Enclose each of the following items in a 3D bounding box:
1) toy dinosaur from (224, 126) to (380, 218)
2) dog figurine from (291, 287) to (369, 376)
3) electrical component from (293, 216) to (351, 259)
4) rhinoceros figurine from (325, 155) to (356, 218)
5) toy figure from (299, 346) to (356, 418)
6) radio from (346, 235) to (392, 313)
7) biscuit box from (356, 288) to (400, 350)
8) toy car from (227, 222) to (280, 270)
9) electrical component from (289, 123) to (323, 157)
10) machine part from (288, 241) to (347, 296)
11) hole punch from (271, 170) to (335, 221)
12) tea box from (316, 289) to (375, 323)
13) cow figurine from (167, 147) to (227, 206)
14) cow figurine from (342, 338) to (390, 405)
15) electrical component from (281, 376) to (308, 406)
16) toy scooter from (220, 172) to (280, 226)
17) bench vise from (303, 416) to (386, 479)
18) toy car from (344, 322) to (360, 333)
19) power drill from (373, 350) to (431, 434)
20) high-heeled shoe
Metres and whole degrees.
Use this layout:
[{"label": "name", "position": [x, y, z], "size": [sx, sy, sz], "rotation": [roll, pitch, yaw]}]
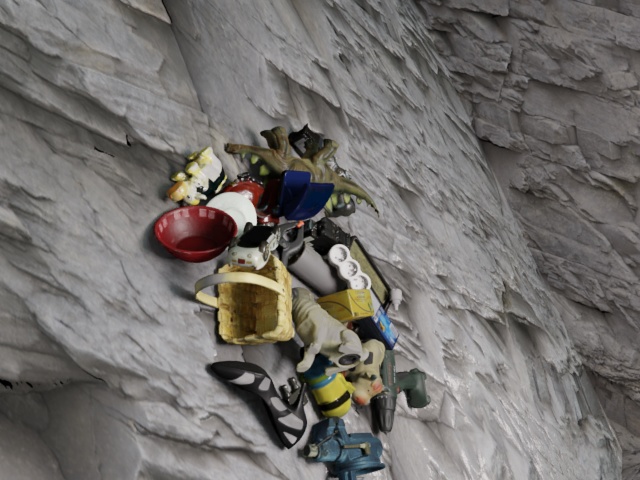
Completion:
[{"label": "toy dinosaur", "position": [-0.025, -0.166, 1.398], "size": [0.471, 0.105, 0.198], "rotation": [11, 87, -27]}, {"label": "dog figurine", "position": [0.011, 0.188, 1.198], "size": [0.172, 0.121, 0.191], "rotation": [16, 40, -26]}, {"label": "electrical component", "position": [-0.003, -0.004, 1.384], "size": [0.134, 0.115, 0.058], "rotation": [34, 45, -41]}, {"label": "rhinoceros figurine", "position": [0.042, -0.153, 1.531], "size": [0.073, 0.112, 0.190], "rotation": [-37, 110, -52]}, {"label": "toy figure", "position": [0.008, 0.330, 1.247], "size": [0.089, 0.082, 0.180], "rotation": [-43, 112, -41]}, {"label": "radio", "position": [0.110, 0.115, 1.502], "size": [0.229, 0.073, 0.131], "rotation": [54, 37, -18]}, {"label": "biscuit box", "position": [0.136, 0.206, 1.419], "size": [0.202, 0.063, 0.059], "rotation": [57, 47, -27]}, {"label": "toy car", "position": [-0.128, 0.009, 1.058], "size": [0.202, 0.074, 0.056], "rotation": [-67, 163, -73]}, {"label": "electrical component", "position": [-0.029, -0.267, 1.531], "size": [0.119, 0.075, 0.048], "rotation": [46, 39, -31]}, {"label": "machine part", "position": [-0.011, 0.077, 1.360], "size": [0.243, 0.079, 0.079], "rotation": [42, 42, -31]}, {"label": "hole punch", "position": [-0.036, -0.098, 1.266], "size": [0.142, 0.092, 0.115], "rotation": [-9, 116, -55]}, {"label": "tea box", "position": [0.033, 0.168, 1.288], "size": [0.098, 0.170, 0.068], "rotation": [7, 68, -53]}, {"label": "cow figurine", "position": [-0.262, -0.119, 1.150], "size": [0.098, 0.068, 0.167], "rotation": [54, 37, -28]}, {"label": "cow figurine", "position": [0.119, 0.330, 1.351], "size": [0.085, 0.127, 0.195], "rotation": [50, 36, -19]}, {"label": "electrical component", "position": [-0.054, 0.357, 1.197], "size": [0.063, 0.021, 0.094], "rotation": [-27, 93, -56]}, {"label": "toy scooter", "position": [-0.146, -0.101, 1.253], "size": [0.183, 0.075, 0.135], "rotation": [33, 81, -45]}, {"label": "bench vise", "position": [0.064, 0.516, 1.182], "size": [0.223, 0.129, 0.241], "rotation": [26, 44, -47]}, {"label": "toy car", "position": [0.051, 0.249, 1.372], "size": [0.089, 0.053, 0.202], "rotation": [52, 39, -17]}, {"label": "power drill", "position": [0.216, 0.419, 1.483], "size": [0.207, 0.086, 0.232], "rotation": [19, 54, -38]}, {"label": "high-heeled shoe", "position": [-0.128, 0.337, 1.096], "size": [0.248, 0.086, 0.145], "rotation": [22, 84, -25]}]
